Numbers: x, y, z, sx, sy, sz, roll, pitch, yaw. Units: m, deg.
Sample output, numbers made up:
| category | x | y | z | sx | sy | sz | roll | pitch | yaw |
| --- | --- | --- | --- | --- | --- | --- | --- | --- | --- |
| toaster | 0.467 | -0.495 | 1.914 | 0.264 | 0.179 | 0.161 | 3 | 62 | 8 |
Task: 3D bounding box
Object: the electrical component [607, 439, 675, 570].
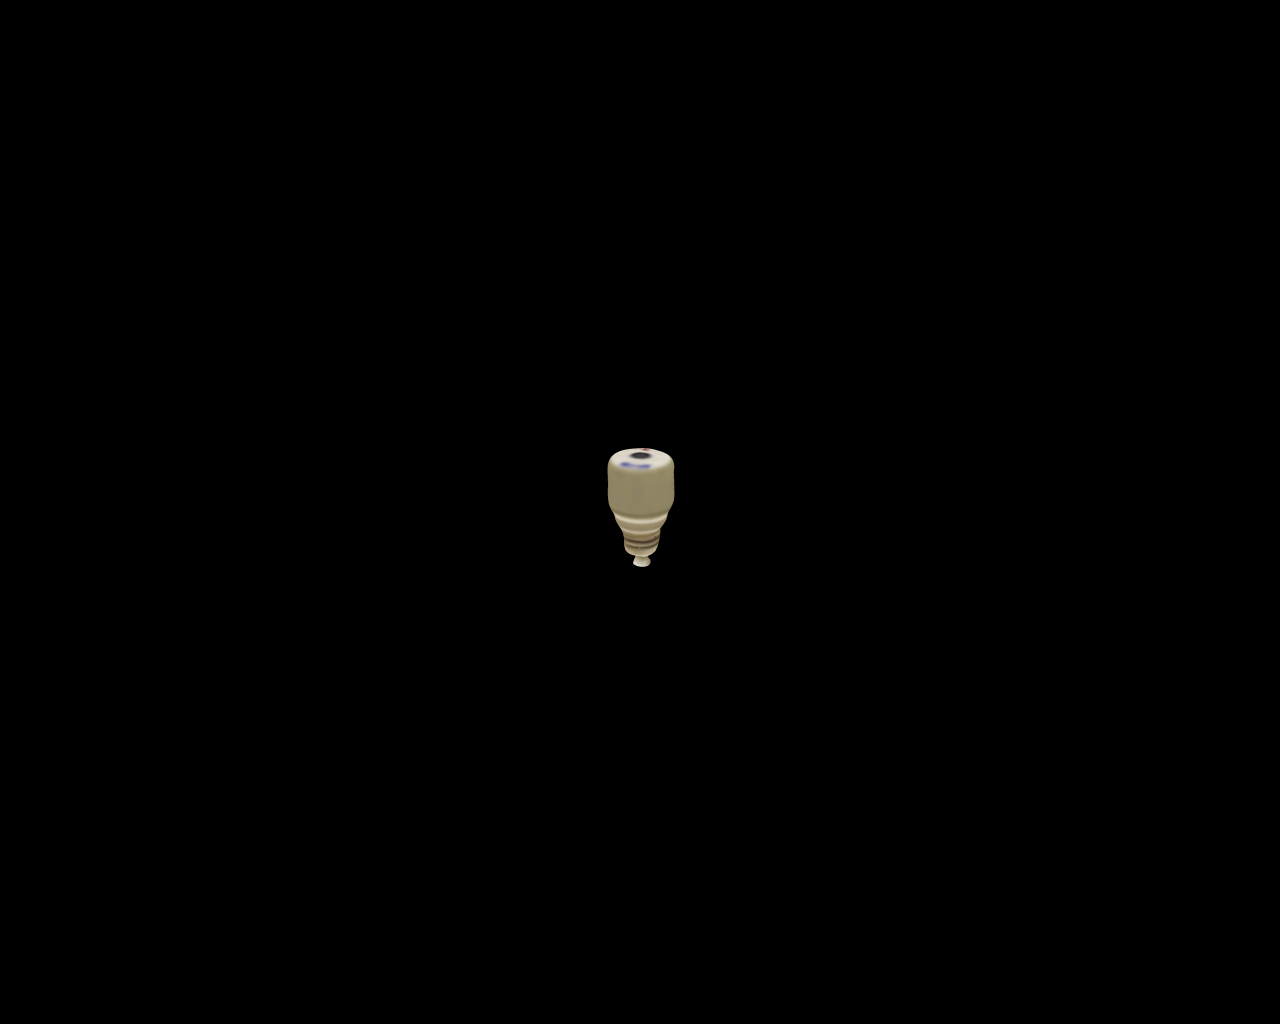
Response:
| category | x | y | z | sx | sy | sz | roll | pitch | yaw |
| --- | --- | --- | --- | --- | --- | --- | --- | --- | --- |
| electrical component | 0.001 | -0.003 | 0.650 | 0.040 | 0.078 | 0.040 | 0 | 23 | 0 |
